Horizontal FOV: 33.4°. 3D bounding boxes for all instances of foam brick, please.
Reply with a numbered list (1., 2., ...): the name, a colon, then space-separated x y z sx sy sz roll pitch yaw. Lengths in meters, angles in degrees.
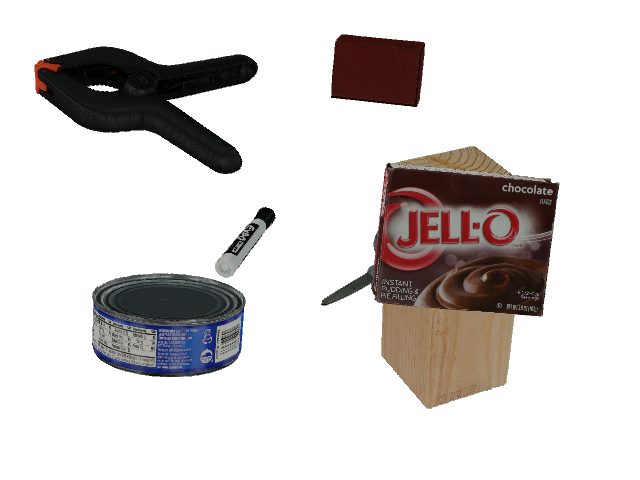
1. foam brick: 0.051 -0.151 0.943 0.078 0.051 0.053 7 18 7

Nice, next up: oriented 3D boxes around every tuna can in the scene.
1. tuna can: -0.086 0.047 0.605 0.086 0.034 0.086 4 14 -1

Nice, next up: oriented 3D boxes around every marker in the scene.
1. marker: -0.070 -0.001 1.024 0.020 0.020 0.121 0 26 19

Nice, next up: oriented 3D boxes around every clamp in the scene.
1. clamp: -0.129 -0.117 0.822 0.171 0.039 0.120 18 44 -1

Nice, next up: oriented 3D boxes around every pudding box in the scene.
1. pudding box: 0.094 -0.001 0.704 0.113 0.090 0.039 4 12 -2

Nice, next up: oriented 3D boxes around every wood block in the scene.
1. wood block: 0.115 0.033 0.947 0.090 0.206 0.091 -14 34 -21

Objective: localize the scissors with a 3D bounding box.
1. scissors: 0.057 0.024 1.195 0.201 0.016 0.096 -11 42 -36
